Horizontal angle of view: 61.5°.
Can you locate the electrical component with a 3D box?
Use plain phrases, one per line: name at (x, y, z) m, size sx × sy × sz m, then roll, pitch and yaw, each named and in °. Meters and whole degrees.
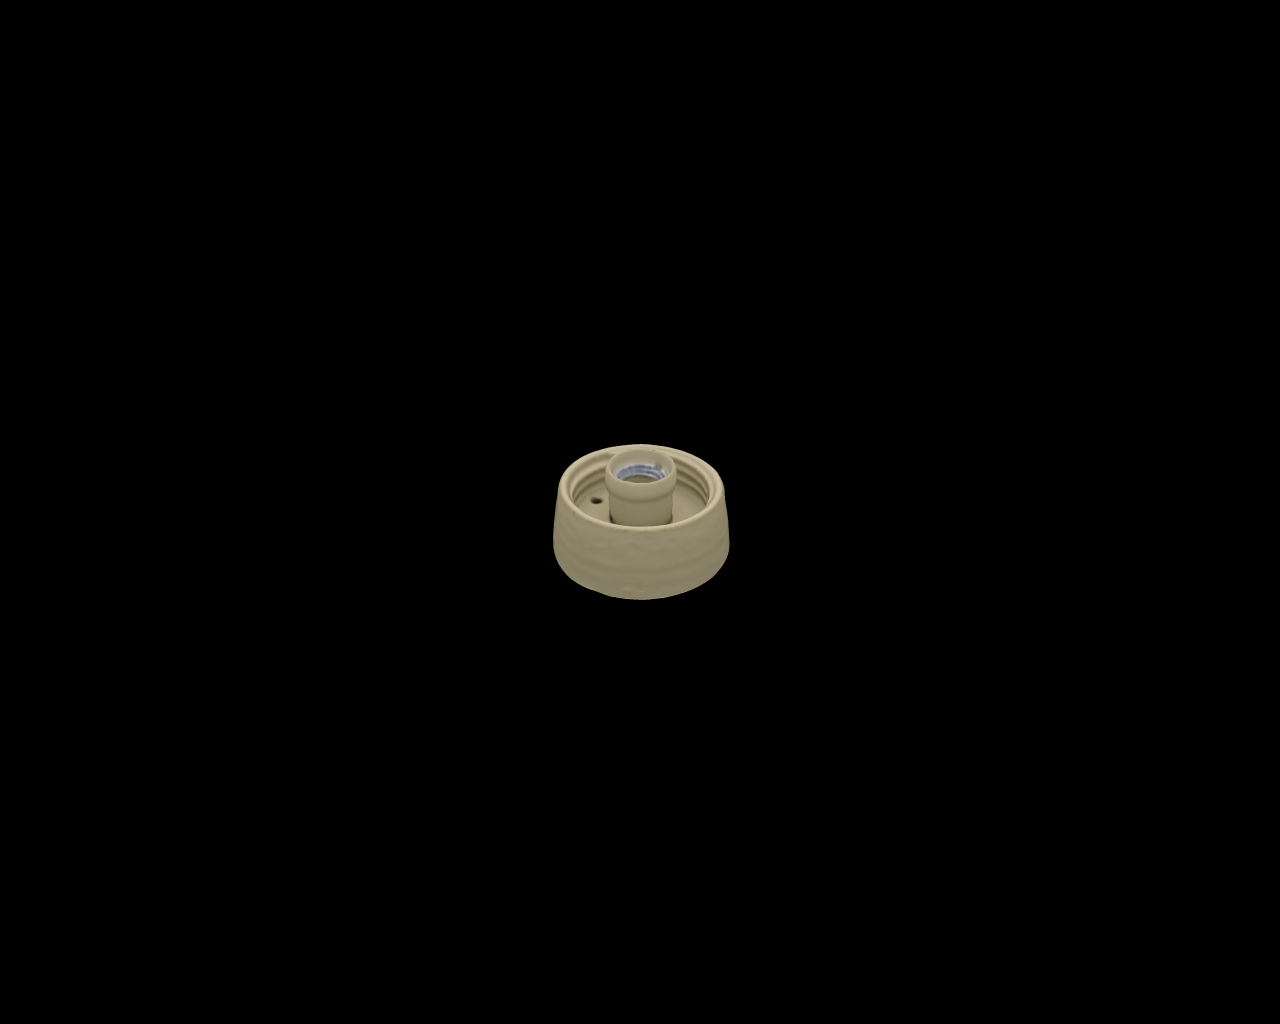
electrical component at (0.001, -0.003, 0.650) m, size 0.108 × 0.060 × 0.108 m, roll 0°, pitch 34°, yaw 0°
